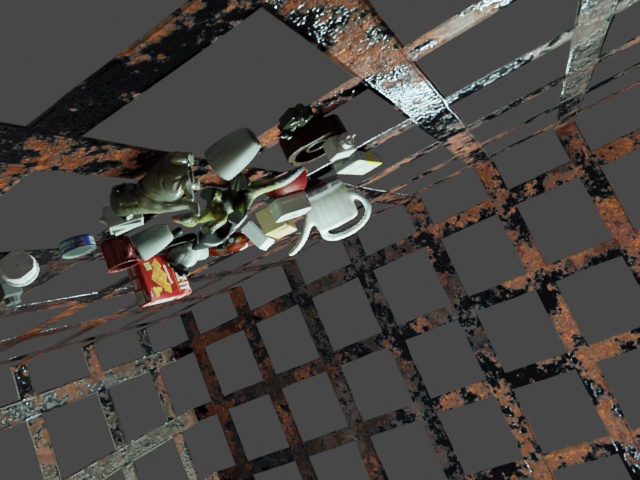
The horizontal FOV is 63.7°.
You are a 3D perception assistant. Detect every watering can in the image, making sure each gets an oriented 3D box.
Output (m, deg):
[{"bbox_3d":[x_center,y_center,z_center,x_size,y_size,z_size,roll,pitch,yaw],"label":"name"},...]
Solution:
[{"bbox_3d":[0.006,-0.092,1.827,0.346,0.223,0.105,-25,-172,7],"label":"watering can"}]

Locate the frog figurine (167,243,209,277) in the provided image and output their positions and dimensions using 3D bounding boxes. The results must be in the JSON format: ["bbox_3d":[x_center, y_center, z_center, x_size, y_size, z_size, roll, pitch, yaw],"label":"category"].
[{"bbox_3d":[-0.476,0.047,1.876,0.162,0.123,0.135,-60,180,-28],"label":"frog figurine"}]

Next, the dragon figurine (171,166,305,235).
[{"bbox_3d":[-0.232,-0.121,1.472,0.410,0.121,0.244,-22,-171,-1],"label":"dragon figurine"}]
